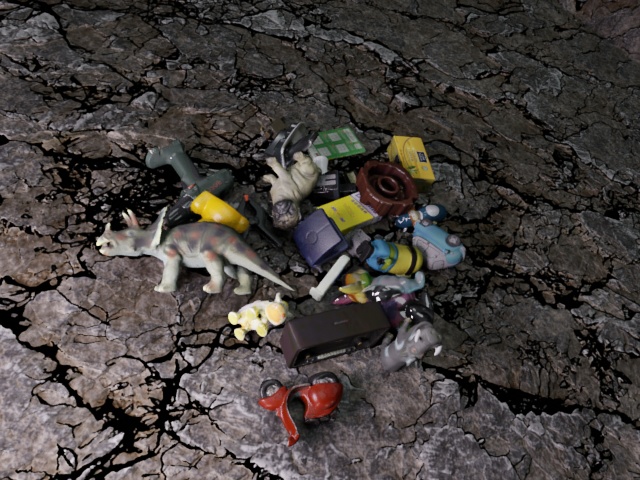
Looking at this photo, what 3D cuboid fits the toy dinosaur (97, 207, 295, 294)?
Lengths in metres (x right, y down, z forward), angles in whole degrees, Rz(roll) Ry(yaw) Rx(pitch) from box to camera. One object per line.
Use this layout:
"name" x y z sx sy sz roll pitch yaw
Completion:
"toy dinosaur" -0.254 0.021 1.160 0.405 0.131 0.192 1 85 0

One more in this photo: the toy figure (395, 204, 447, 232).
"toy figure" 0.283 -0.067 1.514 0.154 0.057 0.064 -12 35 -23

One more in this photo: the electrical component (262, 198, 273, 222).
"electrical component" -0.106 -0.069 1.409 0.094 0.021 0.063 33 52 7

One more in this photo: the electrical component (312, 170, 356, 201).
"electrical component" 0.037 -0.149 1.474 0.119 0.047 0.075 -2 54 9

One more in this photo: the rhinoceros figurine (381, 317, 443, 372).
"rhinoceros figurine" 0.198 0.233 1.188 0.073 0.190 0.112 39 47 -5

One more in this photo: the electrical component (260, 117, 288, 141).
"electrical component" -0.127 -0.321 1.570 0.078 0.045 0.102 46 52 -20

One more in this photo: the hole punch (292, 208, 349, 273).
"hole punch" -0.003 -0.004 1.335 0.116 0.092 0.142 -32 71 0

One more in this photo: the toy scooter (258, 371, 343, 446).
"toy scooter" -0.032 0.348 1.105 0.184 0.075 0.135 -3 57 -16

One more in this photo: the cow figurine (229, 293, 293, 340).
"cow figurine" -0.113 0.159 1.158 0.098 0.167 0.068 -30 98 -47

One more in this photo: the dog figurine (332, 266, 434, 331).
"dog figurine" 0.145 0.149 1.287 0.219 0.108 0.191 -1 59 -13

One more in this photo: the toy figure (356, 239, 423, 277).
"toy figure" 0.181 0.044 1.359 0.180 0.089 0.082 20 53 -32

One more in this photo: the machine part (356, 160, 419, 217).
"machine part" 0.184 -0.143 1.484 0.179 0.056 0.179 11 51 -14

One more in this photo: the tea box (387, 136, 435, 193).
"tea box" 0.271 -0.229 1.617 0.098 0.068 0.170 0 55 -18

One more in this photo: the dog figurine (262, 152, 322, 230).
"dog figurine" -0.055 -0.115 1.385 0.172 0.121 0.191 -14 63 -10

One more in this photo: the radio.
"radio" 0.029 0.209 1.186 0.229 0.131 0.073 -8 60 -23

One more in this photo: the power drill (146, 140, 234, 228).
"power drill" -0.348 -0.150 1.352 0.207 0.086 0.232 43 52 18

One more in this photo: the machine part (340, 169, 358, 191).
"machine part" 0.133 -0.175 1.554 0.139 0.039 0.084 -12 52 -23

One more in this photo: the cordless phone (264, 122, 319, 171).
"cordless phone" -0.054 -0.273 1.464 0.088 0.184 0.146 44 54 -19

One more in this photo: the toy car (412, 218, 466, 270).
"toy car" 0.301 0.023 1.430 0.162 0.109 0.103 37 70 20

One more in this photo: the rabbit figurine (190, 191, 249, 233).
"rabbit figurine" -0.257 -0.001 1.268 0.162 0.121 0.173 37 71 10
